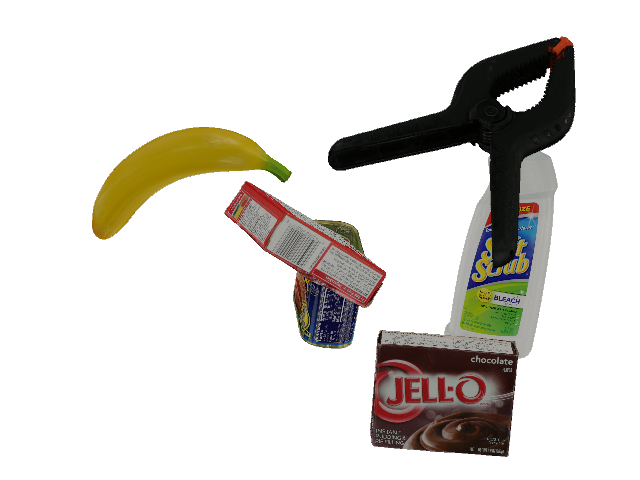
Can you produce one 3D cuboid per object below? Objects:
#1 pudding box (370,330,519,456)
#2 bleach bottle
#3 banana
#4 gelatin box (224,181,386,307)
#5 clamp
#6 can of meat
[{"bbox_3d":[0.099,0.123,0.860,0.113,0.090,0.039,3,18,3],"label":"pudding box"},{"bbox_3d":[0.200,-0.001,1.169,0.103,0.251,0.068,9,17,16],"label":"bleach bottle"},{"bbox_3d":[-0.123,-0.051,0.866,0.198,0.069,0.037,-15,18,29],"label":"banana"},{"bbox_3d":[-0.010,0.003,0.687,0.089,0.030,0.073,31,4,-31],"label":"gelatin box"},{"bbox_3d":[0.133,-0.077,0.804,0.165,0.209,0.036,41,-22,29],"label":"clamp"},{"bbox_3d":[0.007,0.042,1.023,0.057,0.084,0.102,3,32,-10],"label":"can of meat"}]
